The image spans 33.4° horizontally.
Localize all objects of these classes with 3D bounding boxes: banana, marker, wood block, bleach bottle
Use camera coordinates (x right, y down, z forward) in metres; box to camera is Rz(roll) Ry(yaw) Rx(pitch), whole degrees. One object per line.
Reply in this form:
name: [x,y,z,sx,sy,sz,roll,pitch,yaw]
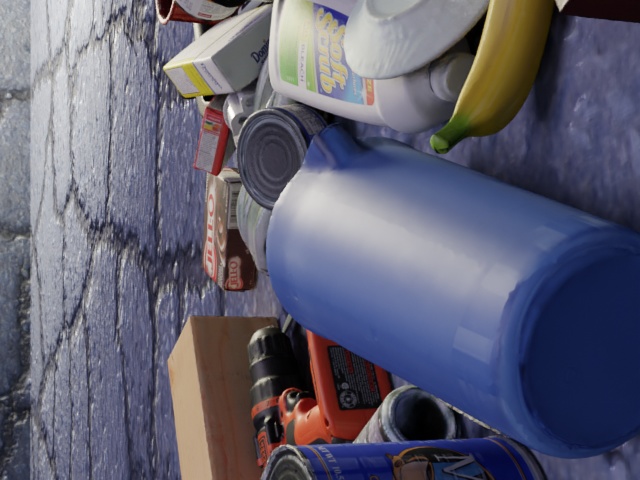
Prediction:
banana: [0.107,-0.141,0.583,0.037,0.069,0.198,15,98,26]
marker: [-0.065,-0.236,1.069,0.121,0.020,0.020,165,106,-67]
wood block: [-0.075,0.181,0.969,0.091,0.090,0.206,120,145,-49]
bleach bottle: [0.038,-0.134,0.753,0.251,0.068,0.102,-151,65,-63]

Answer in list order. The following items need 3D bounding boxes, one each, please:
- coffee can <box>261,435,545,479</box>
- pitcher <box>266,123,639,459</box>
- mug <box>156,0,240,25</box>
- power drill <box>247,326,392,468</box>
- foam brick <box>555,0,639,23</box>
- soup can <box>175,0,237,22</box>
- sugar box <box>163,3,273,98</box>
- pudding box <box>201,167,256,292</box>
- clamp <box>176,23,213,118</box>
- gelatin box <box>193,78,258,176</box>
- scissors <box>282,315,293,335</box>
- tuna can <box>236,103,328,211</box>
coffee can: [0.046,0.165,0.604,0.103,0.140,0.103,-178,90,-68]
pitcher: [0.079,0.032,0.575,0.243,0.149,0.145,27,98,62]
mug: [-0.129,-0.272,1.146,0.117,0.081,0.093,178,93,-68]
power drill: [-0.007,0.124,0.854,0.188,0.057,0.184,120,141,-54]
foam brick: [0.138,-0.152,0.519,0.053,0.051,0.078,120,145,-50]
soup can: [-0.088,-0.247,0.934,0.102,0.068,0.068,132,135,-59]
sugar box: [-0.082,-0.178,1.011,0.048,0.093,0.176,54,167,-20]
pudding box: [-0.092,-0.012,1.091,0.090,0.039,0.113,-147,61,-65]
clamp: [-0.122,-0.193,1.182,0.172,0.039,0.120,-134,44,-55]
gelatin box: [-0.095,-0.118,1.070,0.089,0.030,0.073,-66,-5,-53]
scissors: [-0.006,0.001,0.910,0.202,0.016,0.096,126,141,-53]
tuna can: [-0.028,-0.065,0.856,0.086,0.033,0.086,12,108,41]
